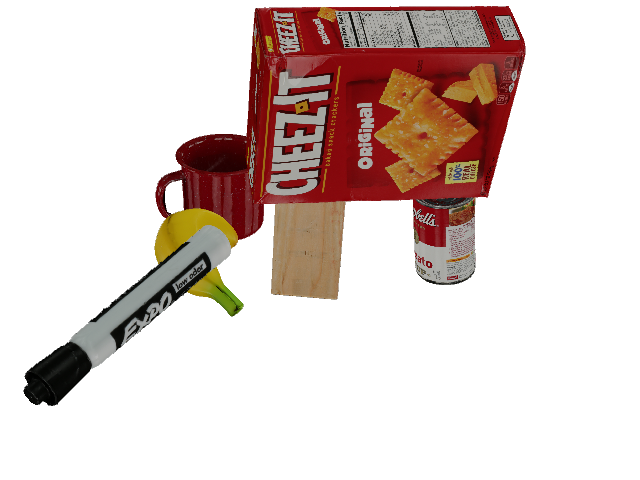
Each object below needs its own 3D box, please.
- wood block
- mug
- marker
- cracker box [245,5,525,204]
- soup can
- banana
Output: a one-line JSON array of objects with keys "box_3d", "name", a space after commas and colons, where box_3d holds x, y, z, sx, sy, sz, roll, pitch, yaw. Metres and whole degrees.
[{"box_3d": [-0.013, -0.039, 1.373, 0.090, 0.206, 0.091, 4, 26, 0], "name": "wood block"}, {"box_3d": [-0.109, -0.049, 1.072, 0.117, 0.081, 0.093, -14, 34, -24], "name": "mug"}, {"box_3d": [-0.085, 0.032, 0.478, 0.020, 0.020, 0.120, 0, 32, 44], "name": "marker"}, {"box_3d": [0.049, -0.110, 0.895, 0.213, 0.072, 0.164, -3, -43, -10], "name": "cracker box"}, {"box_3d": [0.135, -0.012, 1.155, 0.068, 0.102, 0.068, -4, 33, 2], "name": "soup can"}, {"box_3d": [-0.093, 0.007, 0.805, 0.037, 0.069, 0.198, -41, 15, 8], "name": "banana"}]
